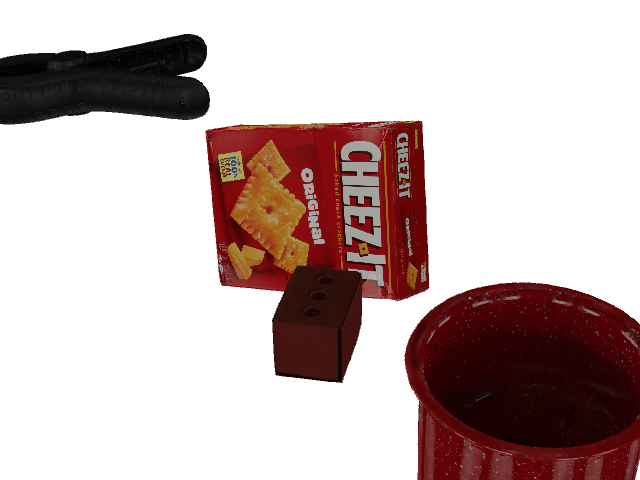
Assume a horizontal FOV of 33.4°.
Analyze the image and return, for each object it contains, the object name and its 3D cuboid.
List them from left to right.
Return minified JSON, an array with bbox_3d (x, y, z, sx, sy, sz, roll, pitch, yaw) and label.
[{"bbox_3d":[-0.147,-0.102,0.670,0.171,0.039,0.120,1,20,3],"label":"clamp"},{"bbox_3d":[-0.006,-0.032,1.041,0.214,0.164,0.071,3,12,34],"label":"cracker box"},{"bbox_3d":[-0.001,0.061,0.797,0.053,0.051,0.078,5,32,11],"label":"foam brick"},{"bbox_3d":[0.090,0.077,0.401,0.117,0.081,0.093,5,36,10],"label":"mug"}]
